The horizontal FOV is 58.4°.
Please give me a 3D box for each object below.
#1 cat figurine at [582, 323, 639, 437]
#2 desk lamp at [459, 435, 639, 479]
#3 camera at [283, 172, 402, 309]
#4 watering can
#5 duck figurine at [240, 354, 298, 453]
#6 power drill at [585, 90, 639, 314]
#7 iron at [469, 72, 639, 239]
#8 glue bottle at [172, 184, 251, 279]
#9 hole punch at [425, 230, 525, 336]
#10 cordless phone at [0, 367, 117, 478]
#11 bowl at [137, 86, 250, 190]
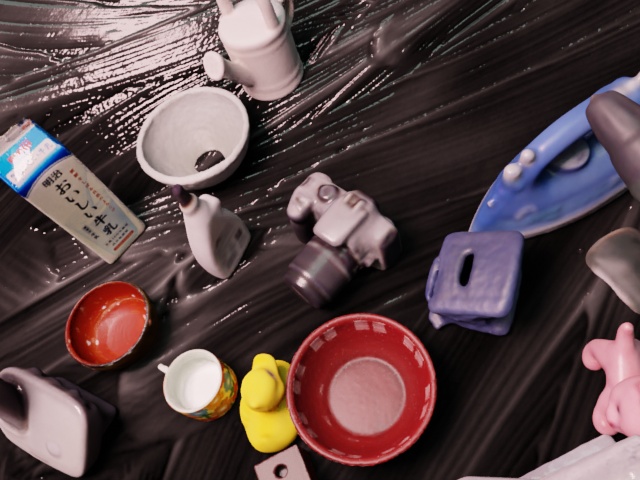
[{"bbox_3d":[0.301,0.141,0.542,0.067,0.118,0.128,-5,62,11],"label":"cat figurine"},{"bbox_3d":[0.195,0.228,0.466,0.203,0.214,0.117,-28,60,-2],"label":"desk lamp"},{"bbox_3d":[0.006,0.002,0.694,0.142,0.101,0.137,34,75,26],"label":"camera"},{"bbox_3d":[-0.096,-0.294,0.819,0.100,0.194,0.173,6,64,16],"label":"watering can"},{"bbox_3d":[-0.059,0.175,0.627,0.077,0.086,0.104,-4,62,11],"label":"duck figurine"},{"bbox_3d":[0.334,-0.015,0.564,0.075,0.209,0.229,-34,61,-5],"label":"power drill"},{"bbox_3d":[0.277,-0.096,0.658,0.258,0.142,0.118,-34,60,-5],"label":"iron"},{"bbox_3d":[-0.138,-0.019,0.697,0.037,0.173,0.078,19,69,22],"label":"glue bottle"},{"bbox_3d":[0.172,0.044,0.639,0.101,0.091,0.109,11,66,18],"label":"hole punch"},{"bbox_3d":[-0.328,0.187,0.628,0.147,0.185,0.094,15,67,20],"label":"cordless phone"},{"bbox_3d":[-0.171,-0.133,0.822,0.167,0.075,0.167,-5,62,11],"label":"bowl"}]
